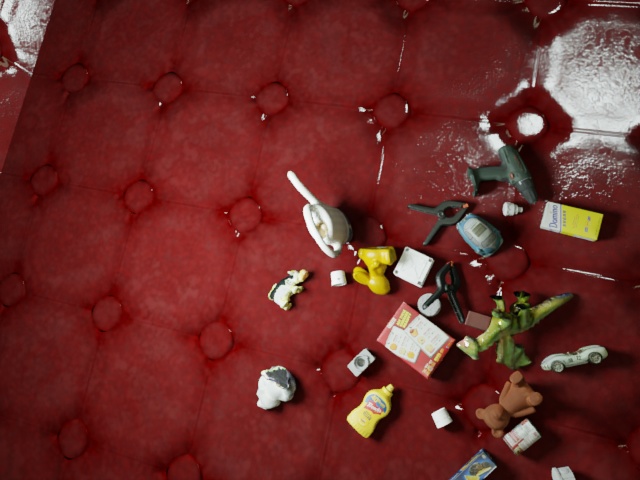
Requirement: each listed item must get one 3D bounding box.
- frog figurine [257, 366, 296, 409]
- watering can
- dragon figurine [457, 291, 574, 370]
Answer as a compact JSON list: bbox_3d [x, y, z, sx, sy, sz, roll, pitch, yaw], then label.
[{"bbox_3d":[-0.159,0.540,1.853,0.137,0.125,0.156,18,120,8],"label":"frog figurine"},{"bbox_3d":[0.006,-0.094,1.873,0.103,0.224,0.352,-32,72,26],"label":"watering can"},{"bbox_3d":[0.649,0.305,1.692,0.411,0.123,0.240,-4,102,-8],"label":"dragon figurine"}]
